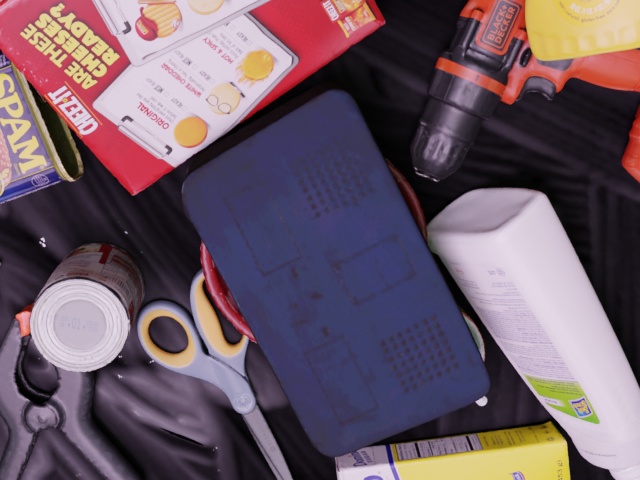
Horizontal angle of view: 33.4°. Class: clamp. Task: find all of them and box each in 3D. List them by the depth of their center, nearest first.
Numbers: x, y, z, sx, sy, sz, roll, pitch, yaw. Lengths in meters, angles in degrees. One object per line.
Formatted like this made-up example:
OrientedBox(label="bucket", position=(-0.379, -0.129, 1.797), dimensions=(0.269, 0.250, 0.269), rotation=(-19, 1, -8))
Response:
OrientedBox(label="clamp", position=(-0.213, 0.136, 0.803), dimensions=(0.120, 0.039, 0.171), rotation=(-18, 98, -5))

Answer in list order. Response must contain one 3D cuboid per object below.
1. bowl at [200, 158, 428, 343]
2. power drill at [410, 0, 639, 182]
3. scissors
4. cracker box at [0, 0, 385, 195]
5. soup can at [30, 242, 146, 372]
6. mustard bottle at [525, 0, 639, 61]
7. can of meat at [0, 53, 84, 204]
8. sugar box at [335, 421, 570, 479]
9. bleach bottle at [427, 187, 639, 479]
OrientedBox(label="bowl", position=(-0.005, 0.001, 0.775), dimensions=(0.162, 0.055, 0.162), rotation=(-1, 102, -3))
OrientedBox(label="power drill", position=(0.174, -0.103, 0.760), dimensions=(0.187, 0.057, 0.184), rotation=(22, 100, -8))
OrientedBox(label="scissors", position=(-0.079, 0.119, 0.818), dimensions=(0.096, 0.016, 0.202), rotation=(-10, 103, 1))
OrientedBox(label="cracker box", position=(-0.089, -0.156, 0.702), dimensions=(0.214, 0.072, 0.164), rotation=(-34, 128, 5))
OrientedBox(label="soup can", position=(-0.162, 0.045, 0.753), dimensions=(0.068, 0.102, 0.068), rotation=(-1, 103, -4))
OrientedBox(label="mustard bottle", position=(0.166, -0.214, 0.669), dimensions=(0.096, 0.058, 0.191), rotation=(-5, 107, 30))
OrientedBox(label="can of meat", position=(-0.226, -0.077, 0.747), dimensions=(0.084, 0.057, 0.102), rotation=(-20, 102, 4))
OrientedBox(label="sugar box", position=(0.104, 0.202, 0.830), dimensions=(0.176, 0.048, 0.093), rotation=(-9, 103, -2))
OrientedBox(label="bleach bottle", position=(0.176, 0.080, 0.790), dimensions=(0.068, 0.103, 0.250), rotation=(-40, 110, -22))
